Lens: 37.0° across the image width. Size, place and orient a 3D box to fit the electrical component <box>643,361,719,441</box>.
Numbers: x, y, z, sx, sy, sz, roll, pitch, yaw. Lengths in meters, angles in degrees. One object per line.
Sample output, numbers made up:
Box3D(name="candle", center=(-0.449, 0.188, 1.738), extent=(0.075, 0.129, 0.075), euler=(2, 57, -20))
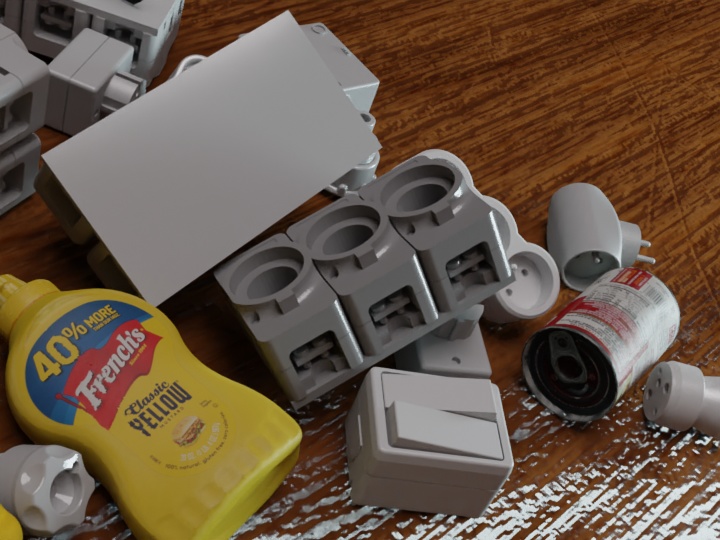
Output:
Box3D(name="electrical component", center=(0.223, 0.087, 0.716), extent=(0.055, 0.045, 0.045), euler=(15, 42, -8))

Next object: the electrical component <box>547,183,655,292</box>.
Box3D(name="electrical component", center=(0.186, -0.021, 0.815), extent=(0.079, 0.043, 0.077), euler=(13, 42, -11))

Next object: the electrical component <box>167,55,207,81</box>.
Box3D(name="electrical component", center=(-0.095, -0.099, 0.747), extent=(0.095, 0.059, 0.053), euler=(27, 68, -17))

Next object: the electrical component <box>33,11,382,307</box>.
Box3D(name="electrical component", center=(-0.094, -0.065, 0.671), extent=(0.186, 0.060, 0.105), euler=(-37, 96, -27))

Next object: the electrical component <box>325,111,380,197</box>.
Box3D(name="electrical component", center=(-0.006, -0.087, 0.786), extent=(0.048, 0.062, 0.048), euler=(12, 43, -11))

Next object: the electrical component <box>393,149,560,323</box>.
Box3D(name="electrical component", center=(0.069, -0.019, 0.743), extent=(0.138, 0.074, 0.052), euler=(45, 69, -10))

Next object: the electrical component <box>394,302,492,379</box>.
Box3D(name="electrical component", center=(0.054, 0.031, 0.678), extent=(0.047, 0.075, 0.083), euler=(7, 44, -17))

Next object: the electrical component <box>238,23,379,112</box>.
Box3D(name="electrical component", center=(-0.045, -0.147, 0.842), extent=(0.100, 0.048, 0.099), euler=(-18, 55, -37))

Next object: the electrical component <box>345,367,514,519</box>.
Box3D(name="electrical component", center=(0.045, 0.097, 0.615), extent=(0.096, 0.061, 0.061), euler=(9, 43, -14))

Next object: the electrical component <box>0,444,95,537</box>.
Box3D(name="electrical component", center=(-0.164, 0.106, 0.522), extent=(0.062, 0.043, 0.043), euler=(-4, 30, 31))

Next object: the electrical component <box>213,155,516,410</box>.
Box3D(name="electrical component", center=(0.000, 0.000, 0.631), extent=(0.150, 0.061, 0.089), euler=(-30, 36, -10))

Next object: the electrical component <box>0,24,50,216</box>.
Box3D(name="electrical component", center=(-0.285, -0.120, 0.667), extent=(0.186, 0.105, 0.060), euler=(31, 42, 10))

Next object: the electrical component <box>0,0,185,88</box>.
Box3D(name="electrical component", center=(-0.217, -0.202, 0.815), extent=(0.150, 0.061, 0.089), euler=(18, 42, -5))

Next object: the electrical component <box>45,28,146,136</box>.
Box3D(name="electrical component", center=(-0.177, -0.124, 0.762), extent=(0.077, 0.047, 0.065), euler=(22, 41, 0))
